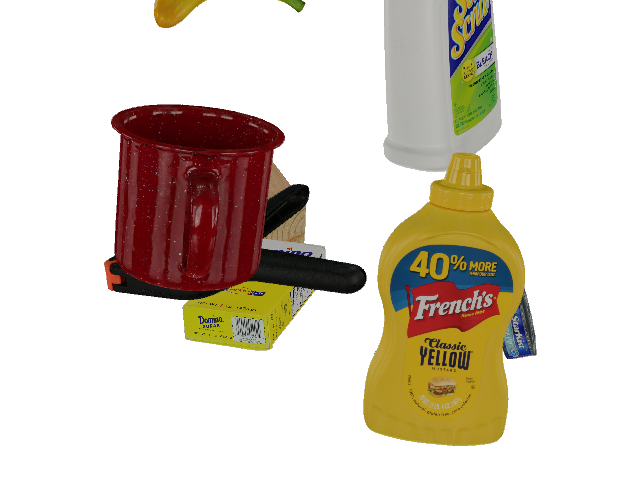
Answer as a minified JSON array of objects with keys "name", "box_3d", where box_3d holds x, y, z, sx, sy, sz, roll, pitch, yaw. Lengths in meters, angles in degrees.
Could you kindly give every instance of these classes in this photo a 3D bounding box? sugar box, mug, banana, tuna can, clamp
[{"name":"sugar box","box_3d":[-0.064,0.051,1.113,0.093,0.048,0.176,6,27,17]},{"name":"mug","box_3d":[-0.067,-0.019,0.575,0.093,0.081,0.117,2,21,-15]},{"name":"banana","box_3d":[-0.094,-0.240,1.007,0.197,0.070,0.037,-22,-28,-46]},{"name":"tuna can","box_3d":[0.224,0.093,1.232,0.034,0.086,0.086,-12,-3,15]},{"name":"clamp","box_3d":[-0.080,0.006,0.920,0.210,0.036,0.164,-7,31,-9]}]

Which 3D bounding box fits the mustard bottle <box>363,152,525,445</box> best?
[{"name":"mustard bottle","box_3d":[0.085,0.037,0.706,0.096,0.192,0.058,6,13,2]}]

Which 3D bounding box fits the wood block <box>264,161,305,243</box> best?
[{"name":"wood block","box_3d":[-0.094,-0.045,1.318,0.090,0.090,0.206,-7,30,-19]}]

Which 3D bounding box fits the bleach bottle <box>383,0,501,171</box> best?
[{"name":"bleach bottle","box_3d":[0.082,-0.183,0.769,0.068,0.251,0.102,15,37,35]}]
